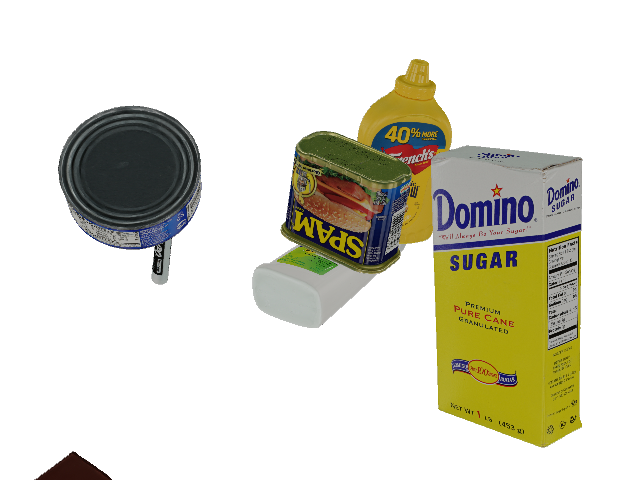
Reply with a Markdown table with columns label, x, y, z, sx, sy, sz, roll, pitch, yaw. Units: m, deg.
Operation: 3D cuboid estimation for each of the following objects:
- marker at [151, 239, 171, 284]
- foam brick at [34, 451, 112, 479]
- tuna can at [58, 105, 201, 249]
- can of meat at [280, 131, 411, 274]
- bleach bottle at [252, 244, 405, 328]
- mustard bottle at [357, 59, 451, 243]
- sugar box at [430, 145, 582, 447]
| label | x | y | z | sx | sy | sz | roll | pitch | yaw |
| --- | --- | --- | --- | --- | --- | --- | --- | --- | --- |
| marker | -0.174 | 0.001 | 1.185 | 0.020 | 0.121 | 0.020 | 7 | 42 | -7 |
| foam brick | -0.097 | 0.140 | 0.455 | 0.078 | 0.051 | 0.052 | 26 | 45 | 33 |
| tuna can | -0.116 | -0.038 | 0.659 | 0.086 | 0.086 | 0.034 | 0 | -26 | -4 |
| can of meat | 0.022 | -0.033 | 0.878 | 0.102 | 0.084 | 0.057 | 25 | 34 | 25 |
| bleach bottle | 0.029 | 0.015 | 1.315 | 0.103 | 0.068 | 0.250 | 18 | 36 | 29 |
| mustard bottle | 0.084 | -0.092 | 1.097 | 0.096 | 0.192 | 0.058 | 3 | 26 | -14 |
| sugar box | 0.116 | 0.032 | 0.675 | 0.048 | 0.176 | 0.094 | -18 | 19 | -38 |
